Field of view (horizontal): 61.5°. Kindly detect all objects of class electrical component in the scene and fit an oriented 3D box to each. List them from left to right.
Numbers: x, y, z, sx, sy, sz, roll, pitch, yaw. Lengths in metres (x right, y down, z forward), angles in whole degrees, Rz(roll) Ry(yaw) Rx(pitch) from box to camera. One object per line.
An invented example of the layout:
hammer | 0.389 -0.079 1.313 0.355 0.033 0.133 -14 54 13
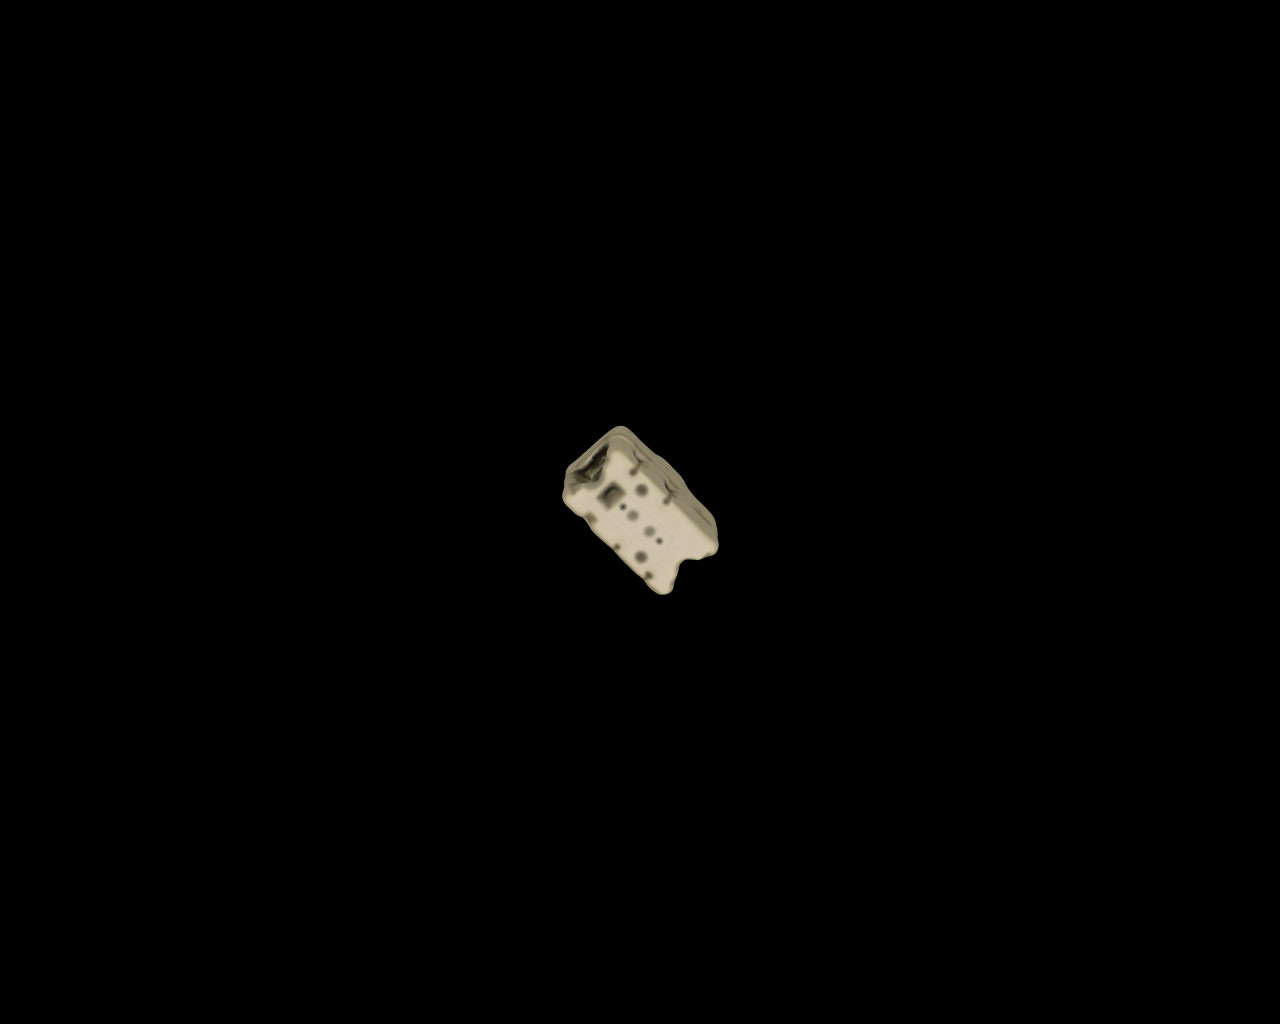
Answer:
electrical component | 0.001 -0.003 0.650 0.050 0.089 0.056 -41 15 14
